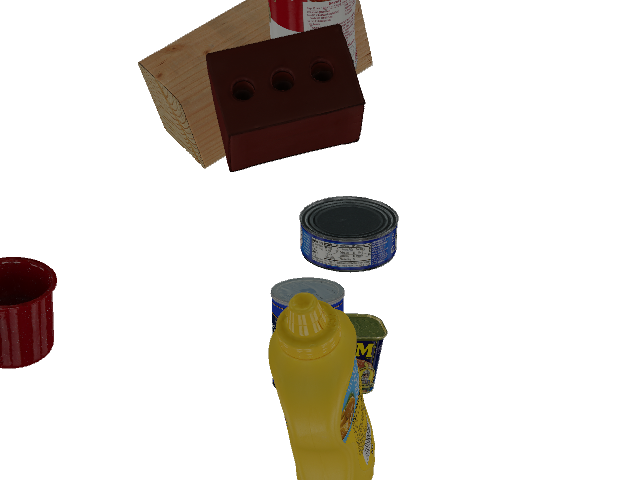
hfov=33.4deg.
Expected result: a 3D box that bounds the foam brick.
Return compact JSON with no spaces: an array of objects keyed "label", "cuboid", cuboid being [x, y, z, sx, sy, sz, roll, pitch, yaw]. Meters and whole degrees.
[{"label":"foam brick","cuboid":[-0.020,-0.078,0.592,0.078,0.053,0.051,-15,-17,-5]}]

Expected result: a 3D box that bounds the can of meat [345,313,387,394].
[{"label":"can of meat","cuboid":[0.022,0.137,1.279,0.102,0.084,0.057,3,24,-15]}]

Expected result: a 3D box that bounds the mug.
[{"label":"mug","cuboid":[-0.314,0.081,1.066,0.093,0.081,0.117,9,31,5]}]

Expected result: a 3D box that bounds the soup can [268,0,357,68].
[{"label":"soup can","cuboid":[-0.005,-0.172,0.789,0.068,0.102,0.068,-1,44,1]}]

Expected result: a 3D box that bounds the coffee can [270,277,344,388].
[{"label":"coffee can","cuboid":[-0.018,0.135,1.500,0.103,0.140,0.103,0,18,0]}]

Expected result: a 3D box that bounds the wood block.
[{"label":"wood block","cuboid":[-0.061,-0.175,1.057,0.206,0.091,0.090,-33,49,-15]}]

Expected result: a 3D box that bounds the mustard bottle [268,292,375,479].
[{"label":"mustard bottle","cuboid":[0.001,0.102,0.726,0.058,0.096,0.191,1,-42,10]}]

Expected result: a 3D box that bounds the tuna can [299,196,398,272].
[{"label":"tuna can","cuboid":[0.025,-0.006,0.928,0.086,0.034,0.086,0,27,0]}]
